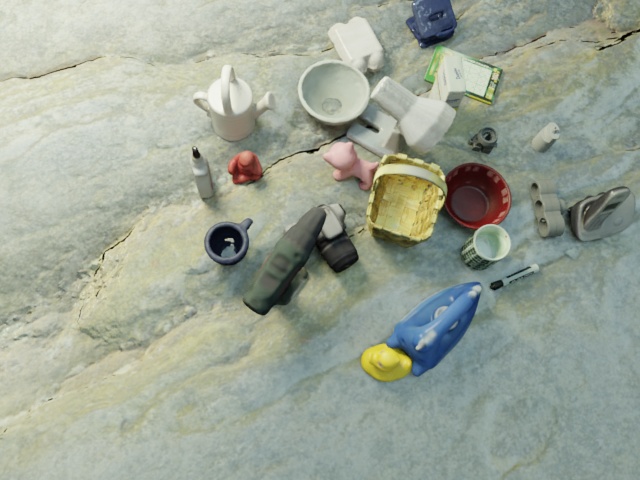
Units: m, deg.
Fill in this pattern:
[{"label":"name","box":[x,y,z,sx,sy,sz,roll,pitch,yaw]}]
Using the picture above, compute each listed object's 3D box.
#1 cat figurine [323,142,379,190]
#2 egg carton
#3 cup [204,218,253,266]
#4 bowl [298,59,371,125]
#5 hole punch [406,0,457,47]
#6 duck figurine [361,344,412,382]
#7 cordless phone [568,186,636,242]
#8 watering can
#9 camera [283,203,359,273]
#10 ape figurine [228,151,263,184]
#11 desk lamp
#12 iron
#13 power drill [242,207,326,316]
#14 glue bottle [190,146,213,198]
[{"label":"cat figurine","box":[0.071,-0.175,1.274,0.128,0.118,0.067,17,72,1]},{"label":"egg carton","box":[0.090,-0.469,1.394,0.107,0.069,0.150,-24,76,-11]},{"label":"cup","box":[-0.184,0.007,1.207,0.091,0.095,0.118,40,74,8]},{"label":"bowl","box":[0.030,-0.333,1.343,0.167,0.075,0.167,1,72,-4]},{"label":"hole punch","box":[0.284,-0.551,1.425,0.109,0.091,0.101,-25,76,-12]},{"label":"duck figurine","box":[0.140,0.247,1.164,0.104,0.086,0.077,10,72,-2]},{"label":"cordless phone","box":[0.646,-0.073,1.256,0.148,0.185,0.094,-17,74,-10]},{"label":"watering can","box":[-0.188,-0.307,1.253,0.173,0.194,0.101,-16,74,-9]},{"label":"camera","box":[0.011,0.004,1.221,0.143,0.101,0.136,-29,77,-13]},{"label":"ape figurine","box":[-0.163,-0.167,1.265,0.078,0.092,0.076,27,72,4]},{"label":"desk lamp","box":[0.174,-0.260,1.259,0.203,0.213,0.118,30,73,5]},{"label":"iron","box":[0.262,0.156,1.174,0.258,0.141,0.118,-41,80,-15]},{"label":"power drill","box":[-0.067,0.054,1.142,0.075,0.208,0.230,33,73,6]},{"label":"glue bottle","box":[-0.253,-0.153,1.210,0.037,0.173,0.078,-12,74,-8]}]
